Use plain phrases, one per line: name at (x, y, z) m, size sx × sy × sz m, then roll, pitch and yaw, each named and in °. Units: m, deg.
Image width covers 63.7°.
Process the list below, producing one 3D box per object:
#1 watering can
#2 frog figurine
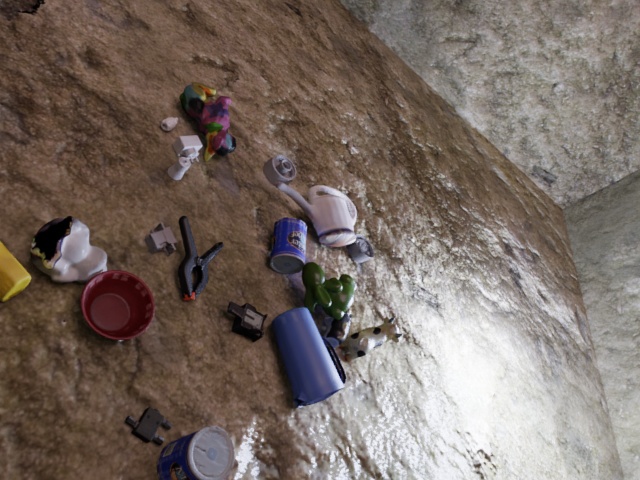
watering can at (0.005, -0.086, 1.714) m, size 0.347 × 0.228 × 0.102 m, roll 5°, pitch -31°, yaw -43°
frog figurine at (-0.537, 0.028, 1.123) m, size 0.122 × 0.140 × 0.157 m, roll -9°, pitch -24°, yaw 12°
